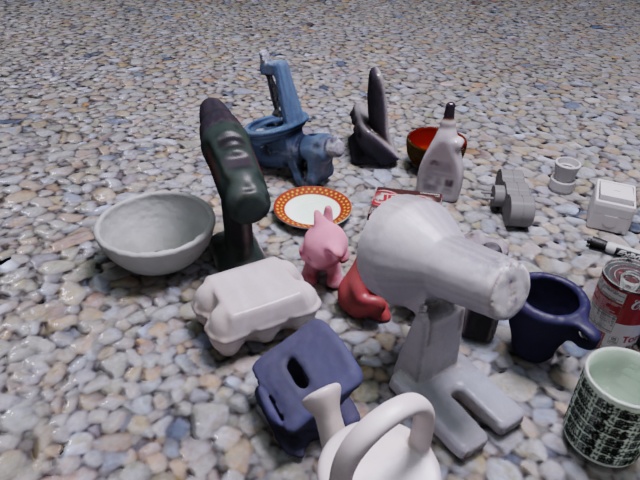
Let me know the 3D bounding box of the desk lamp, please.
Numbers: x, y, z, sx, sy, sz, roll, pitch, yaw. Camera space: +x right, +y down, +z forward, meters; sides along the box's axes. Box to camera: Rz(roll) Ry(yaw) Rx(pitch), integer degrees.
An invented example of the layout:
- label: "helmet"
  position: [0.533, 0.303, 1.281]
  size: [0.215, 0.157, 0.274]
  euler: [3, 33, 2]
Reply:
- label: "desk lamp"
  position: [0.134, 0.078, 0.611]
  size: [0.118, 0.214, 0.202]
  euler: [-21, 41, -28]

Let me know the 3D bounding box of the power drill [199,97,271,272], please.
- label: "power drill"
  position: [-0.125, -0.065, 0.805]
  size: [0.076, 0.208, 0.229]
  euler: [-12, 38, -18]

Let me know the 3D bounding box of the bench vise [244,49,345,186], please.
- label: "bench vise"
  position: [-0.044, -0.215, 1.007]
  size: [0.207, 0.220, 0.121]
  euler: [12, 37, 14]

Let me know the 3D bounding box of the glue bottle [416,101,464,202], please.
- label: "glue bottle"
  position: [0.210, -0.150, 0.965]
  size: [0.078, 0.173, 0.037]
  euler: [15, 38, 18]

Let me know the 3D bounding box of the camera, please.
- label: "camera"
  position: [0.176, 0.044, 0.757]
  size: [0.136, 0.101, 0.143]
  euler: [10, 37, 12]

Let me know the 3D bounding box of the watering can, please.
- label: "watering can"
  position: [0.041, 0.192, 0.464]
  size: [0.172, 0.194, 0.101]
  euler: [24, 42, 28]

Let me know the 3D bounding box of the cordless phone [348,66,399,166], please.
- label: "cordless phone"
  position: [0.105, -0.247, 1.087]
  size: [0.094, 0.185, 0.147]
  euler: [-4, 36, -7]

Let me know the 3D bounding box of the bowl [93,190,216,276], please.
- label: "bowl"
  position: [-0.230, 0.001, 0.823]
  size: [0.167, 0.075, 0.167]
  euler: [1, 36, -1]

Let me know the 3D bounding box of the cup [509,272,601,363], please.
- label: "cup"
  position: [0.272, 0.107, 0.678]
  size: [0.092, 0.095, 0.117]
  euler: [-18, 40, -25]

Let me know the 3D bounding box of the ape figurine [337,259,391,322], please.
- label: "ape figurine"
  position: [0.062, 0.054, 0.746]
  size: [0.076, 0.092, 0.078]
  euler: [12, 37, 14]

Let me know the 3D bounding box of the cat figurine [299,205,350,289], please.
- label: "cat figurine"
  position: [0.007, 0.003, 0.793]
  size: [0.067, 0.118, 0.128]
  euler: [4, 36, 4]

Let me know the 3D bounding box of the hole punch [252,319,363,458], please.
- label: "hole punch"
  position: [-0.015, 0.153, 0.606]
  size: [0.101, 0.091, 0.108]
  euler: [-17, 39, -23]

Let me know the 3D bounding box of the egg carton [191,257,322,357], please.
- label: "egg carton"
  position: [-0.081, 0.081, 0.722]
  size: [0.151, 0.069, 0.107]
  euler: [-18, 40, -25]

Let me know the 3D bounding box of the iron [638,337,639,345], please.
- label: "iron"
  position: [0.457, 0.083, 0.678]
  size: [0.118, 0.141, 0.258]
  euler: [2, 36, 1]
